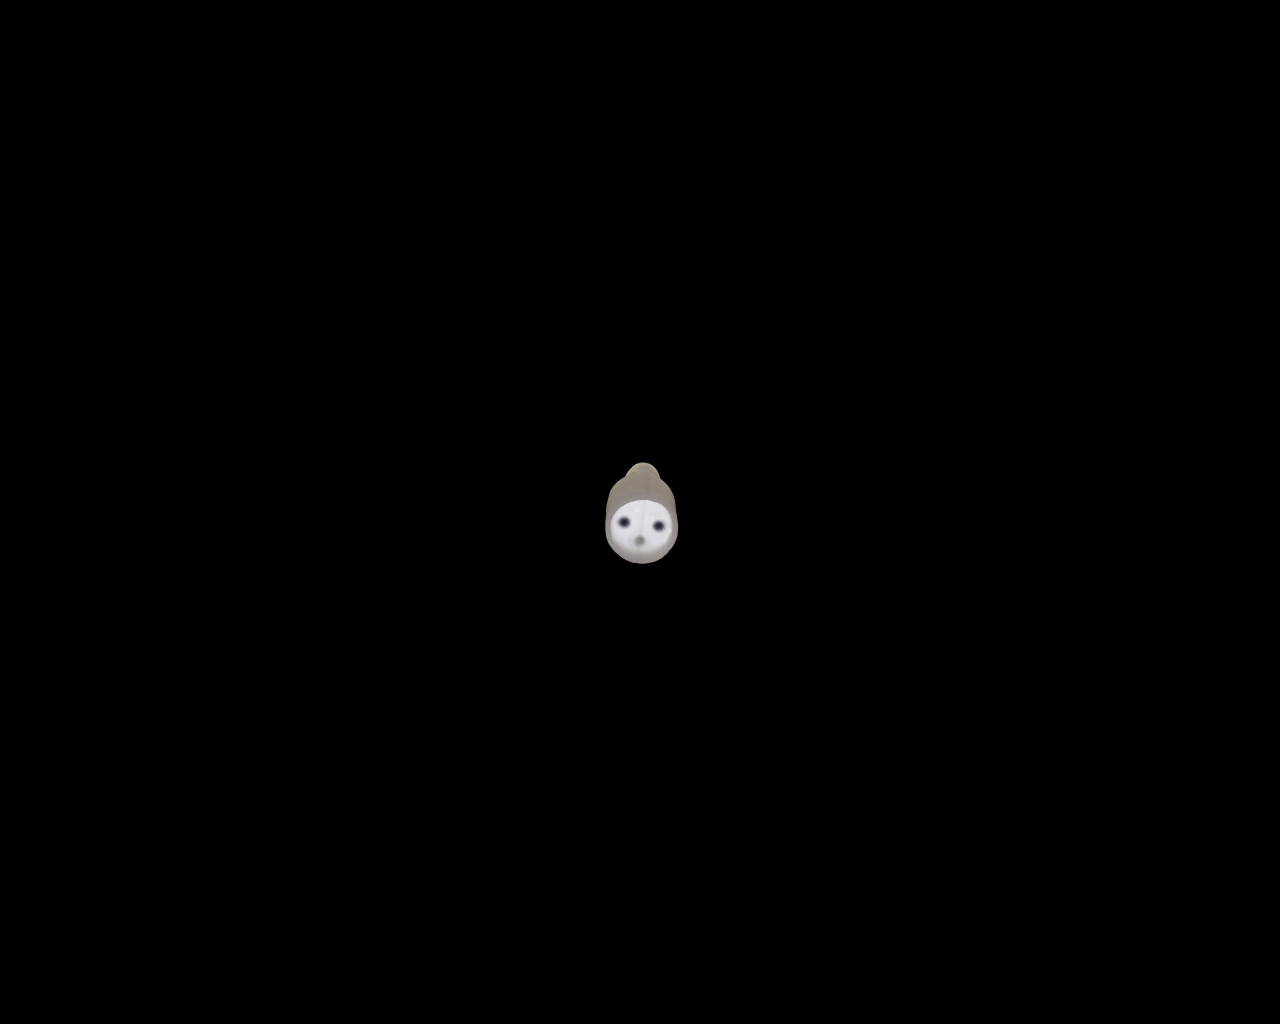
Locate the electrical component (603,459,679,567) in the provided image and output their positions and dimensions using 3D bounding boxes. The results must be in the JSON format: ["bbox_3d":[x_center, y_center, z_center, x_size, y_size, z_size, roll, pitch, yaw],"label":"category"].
[{"bbox_3d":[0.001,-0.003,0.650,0.043,0.043,0.081,0,20,0],"label":"electrical component"}]
